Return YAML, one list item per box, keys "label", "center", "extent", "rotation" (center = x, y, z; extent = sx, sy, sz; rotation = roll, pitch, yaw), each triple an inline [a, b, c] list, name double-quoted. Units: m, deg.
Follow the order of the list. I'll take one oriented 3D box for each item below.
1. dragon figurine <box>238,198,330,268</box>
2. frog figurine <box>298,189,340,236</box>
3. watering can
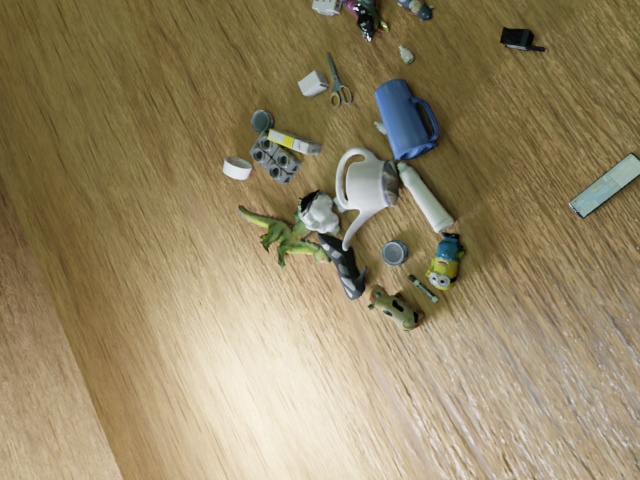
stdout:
- label: "dragon figurine"
  center: [-0.117, -0.051, 1.902]
  extent: [0.241, 0.121, 0.414]
  rotation: [-43, 74, 8]
- label: "frog figurine"
  center: [0.006, -0.091, 1.810]
  extent: [0.122, 0.157, 0.139]
  rotation: [-3, 55, 54]
- label: "watering can"
  center: [0.157, -0.139, 1.706]
  extent: [0.224, 0.104, 0.348]
  rotation: [-2, 90, 30]
